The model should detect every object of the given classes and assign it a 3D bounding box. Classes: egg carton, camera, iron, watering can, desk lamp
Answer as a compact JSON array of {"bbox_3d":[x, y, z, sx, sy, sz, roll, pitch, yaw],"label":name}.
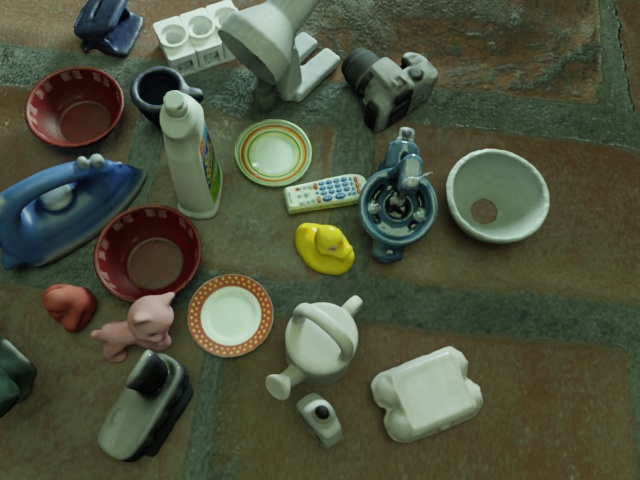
[{"bbox_3d":[0.154,0.224,0.826,0.150,0.069,0.107,-20,71,-10],"label":"egg carton"},{"bbox_3d":[0.115,-0.289,1.010,0.143,0.101,0.136,-37,75,-16],"label":"camera"},{"bbox_3d":[-0.395,-0.070,0.874,0.258,0.141,0.118,-34,74,-15],"label":"iron"},{"bbox_3d":[-0.001,0.144,0.782,0.101,0.194,0.173,19,69,5],"label":"watering can"},{"bbox_3d":[-0.061,-0.331,0.956,0.118,0.213,0.203,38,72,12],"label":"desk lamp"}]

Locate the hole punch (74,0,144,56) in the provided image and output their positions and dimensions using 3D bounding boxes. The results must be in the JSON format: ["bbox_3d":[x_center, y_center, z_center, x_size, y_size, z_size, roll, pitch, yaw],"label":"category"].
[{"bbox_3d":[-0.387,-0.400,1.033,0.101,0.091,0.109,14,68,3],"label":"hole punch"}]

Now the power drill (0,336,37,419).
[{"bbox_3d":[-0.469,0.152,0.747,0.229,0.208,0.076,36,71,11],"label":"power drill"}]

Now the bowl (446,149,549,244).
[{"bbox_3d":[0.282,-0.061,0.943,0.167,0.075,0.167,1,68,-2],"label":"bowl"}]

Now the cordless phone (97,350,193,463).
[{"bbox_3d":[-0.242,0.211,0.748,0.094,0.185,0.148,23,69,7],"label":"cordless phone"}]

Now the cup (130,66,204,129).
[{"bbox_3d":[-0.251,-0.230,0.971,0.118,0.095,0.091,2,68,-2],"label":"cup"}]

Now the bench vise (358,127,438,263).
[{"bbox_3d":[0.113,-0.091,0.867,0.121,0.220,0.207,-7,69,-5],"label":"bench vise"}]

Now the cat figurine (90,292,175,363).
[{"bbox_3d":[-0.261,0.122,0.818,0.128,0.118,0.067,-16,70,-9],"label":"cat figurine"}]

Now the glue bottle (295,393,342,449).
[{"bbox_3d":[0.001,0.235,0.757,0.037,0.173,0.078,-35,74,-15],"label":"glue bottle"}]

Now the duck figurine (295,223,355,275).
[{"bbox_3d":[0.008,0.003,0.897,0.104,0.086,0.077,33,71,10],"label":"duck figurine"}]

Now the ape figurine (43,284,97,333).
[{"bbox_3d":[-0.373,0.094,0.837,0.076,0.092,0.077,-18,70,-9],"label":"ape figurine"}]
